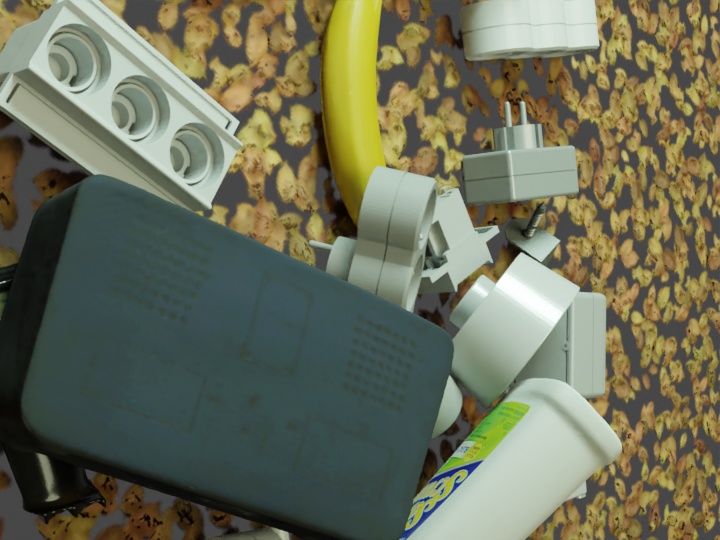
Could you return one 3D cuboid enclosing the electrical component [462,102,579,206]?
[{"bbox_3d":[0.122,-0.091,0.823,0.083,0.047,0.075,-9,95,-43],"label":"electrical component"}]

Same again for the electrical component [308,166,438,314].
[{"bbox_3d":[0.000,0.000,0.693,0.052,0.074,0.138,-47,149,-69],"label":"electrical component"}]

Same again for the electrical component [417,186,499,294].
[{"bbox_3d":[0.056,-0.022,0.763,0.081,0.042,0.063,-35,110,-39],"label":"electrical component"}]

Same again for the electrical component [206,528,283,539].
[{"bbox_3d":[-0.081,0.223,0.619,0.074,0.052,0.138,2,87,-43],"label":"electrical component"}]

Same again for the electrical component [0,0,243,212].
[{"bbox_3d":[-0.132,-0.082,0.574,0.121,0.063,0.078,40,63,-35],"label":"electrical component"}]

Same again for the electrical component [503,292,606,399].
[{"bbox_3d":[0.154,0.064,0.837,0.061,0.062,0.096,4,86,-47],"label":"electrical component"}]

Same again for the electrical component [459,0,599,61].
[{"bbox_3d":[0.131,-0.203,0.831,0.138,0.052,0.073,-12,97,-43],"label":"electrical component"}]

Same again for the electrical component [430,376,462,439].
[{"bbox_3d":[0.038,0.083,0.735,0.047,0.055,0.055,50,57,-34],"label":"electrical component"}]

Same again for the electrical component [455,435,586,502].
[{"bbox_3d":[0.115,0.144,0.800,0.096,0.062,0.061,-7,93,-43],"label":"electrical component"}]

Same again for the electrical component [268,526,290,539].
[{"bbox_3d":[-0.047,0.186,0.665,0.035,0.035,0.061,-12,95,-43],"label":"electrical component"}]

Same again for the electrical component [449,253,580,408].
[{"bbox_3d":[0.098,0.037,0.762,0.060,0.108,0.108,38,57,7],"label":"electrical component"}]
